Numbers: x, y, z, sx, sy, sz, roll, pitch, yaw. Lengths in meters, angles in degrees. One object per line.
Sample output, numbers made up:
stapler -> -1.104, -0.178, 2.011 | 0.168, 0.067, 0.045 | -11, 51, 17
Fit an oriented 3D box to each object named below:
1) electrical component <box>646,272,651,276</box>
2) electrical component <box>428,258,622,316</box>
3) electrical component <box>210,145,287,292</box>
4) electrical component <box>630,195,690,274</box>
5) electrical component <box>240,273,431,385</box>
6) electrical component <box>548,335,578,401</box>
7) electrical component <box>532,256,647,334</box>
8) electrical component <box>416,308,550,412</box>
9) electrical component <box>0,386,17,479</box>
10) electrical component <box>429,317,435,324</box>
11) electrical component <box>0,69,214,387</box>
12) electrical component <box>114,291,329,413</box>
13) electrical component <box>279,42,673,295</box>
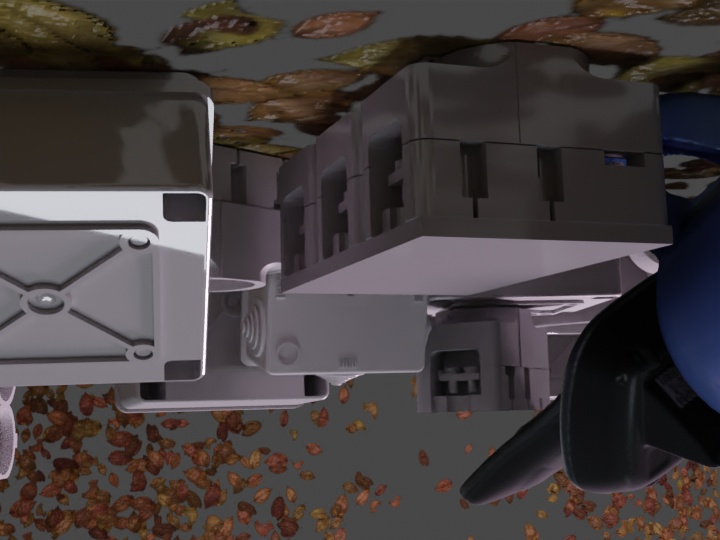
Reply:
electrical component -> 0.207, -0.009, 0.664 | 0.055, 0.048, 0.066 | -5, 177, -43
electrical component -> 0.085, -0.004, 0.629 | 0.109, 0.056, 0.108 | -1, 173, -5
electrical component -> -0.069, -0.021, 0.469 | 0.050, 0.055, 0.089 | -8, 170, 43
electrical component -> 0.169, -0.021, 0.579 | 0.040, 0.040, 0.078 | -2, 172, 2
electrical component -> -0.012, 0.008, 0.546 | 0.100, 0.099, 0.048 | 1, -175, -19
electrical component -> 0.183, 0.060, 0.941 | 0.109, 0.108, 0.056 | -1, 170, -8
electrical component -> 0.159, 0.010, 0.734 | 0.108, 0.060, 0.108 | -2, 172, 0
electrical component -> 0.070, 0.052, 0.607 | 0.050, 0.055, 0.089 | -5, 171, 27
electrical component -> -0.276, 0.069, 0.743 | 0.062, 0.150, 0.089 | -1, 173, -2
electrical component -> 0.073, 0.027, 0.849 | 0.095, 0.059, 0.054 | 2, 172, -23
electrical component -> -0.105, -0.011, 0.365 | 0.109, 0.056, 0.108 | -1, 141, -10
electrical component -> -0.077, 0.021, 0.591 | 0.109, 0.108, 0.056 | 2, 169, -24
electrical component -> 0.032, -0.030, 0.400 | 0.089, 0.061, 0.150 | 1, 172, -20
